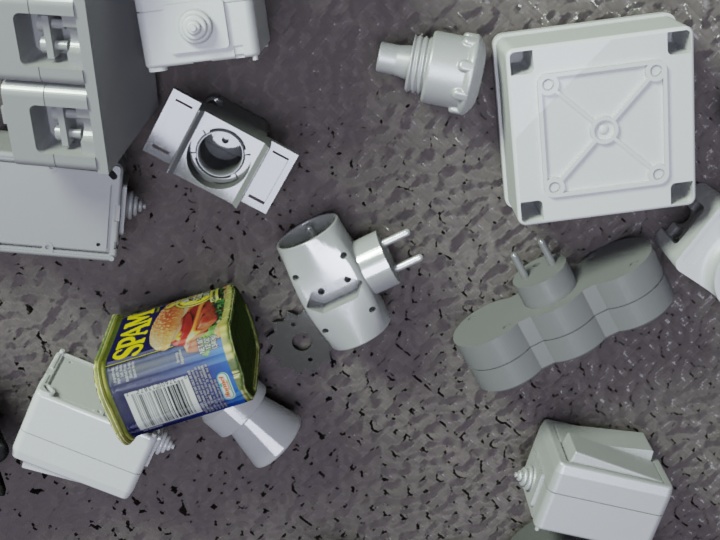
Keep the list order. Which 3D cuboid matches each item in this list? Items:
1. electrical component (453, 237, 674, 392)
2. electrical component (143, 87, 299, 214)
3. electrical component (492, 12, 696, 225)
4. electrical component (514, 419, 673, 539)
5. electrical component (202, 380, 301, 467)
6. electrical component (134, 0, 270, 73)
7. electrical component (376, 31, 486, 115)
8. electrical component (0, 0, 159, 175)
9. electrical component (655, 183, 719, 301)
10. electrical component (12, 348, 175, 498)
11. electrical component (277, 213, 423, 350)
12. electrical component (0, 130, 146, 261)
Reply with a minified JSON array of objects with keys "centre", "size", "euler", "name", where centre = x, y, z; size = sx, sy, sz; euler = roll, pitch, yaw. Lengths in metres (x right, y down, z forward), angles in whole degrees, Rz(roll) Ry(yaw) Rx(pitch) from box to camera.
[{"centre":[0.121,0.015,0.682],"size":[0.138,0.052,0.073],"euler":[-27,110,9],"name":"electrical component"},{"centre":[-0.081,-0.073,0.637],"size":[0.081,0.063,0.042],"euler":[28,107,-12],"name":"electrical component"},{"centre":[0.139,-0.090,0.639],"size":[0.109,0.056,0.108],"euler":[-7,111,1],"name":"electrical component"},{"centre":[0.153,0.140,0.727],"size":[0.096,0.061,0.061],"euler":[13,111,-7],"name":"electrical component"},{"centre":[-0.074,0.097,0.715],"size":[0.045,0.045,0.055],"euler":[-42,106,14],"name":"electrical component"},{"centre":[-0.087,-0.146,0.591],"size":[0.062,0.096,0.061],"euler":[-6,107,1],"name":"electrical component"},{"centre":[0.041,-0.120,0.633],"size":[0.062,0.048,0.048],"euler":[12,111,2],"name":"electrical component"},{"centre":[-0.158,-0.140,0.577],"size":[0.062,0.089,0.150],"euler":[5,124,7],"name":"electrical component"},{"centre":[0.241,-0.006,0.675],"size":[0.089,0.055,0.050],"euler":[31,108,-13],"name":"electrical component"},{"centre":[-0.171,0.106,0.707],"size":[0.096,0.061,0.061],"euler":[24,109,-10],"name":"electrical component"},{"centre":[0.000,0.000,0.679],"size":[0.079,0.043,0.077],"euler":[-25,110,9],"name":"electrical component"},{"centre":[-0.178,-0.046,0.651],"size":[0.096,0.061,0.061],"euler":[5,110,-11],"name":"electrical component"}]
